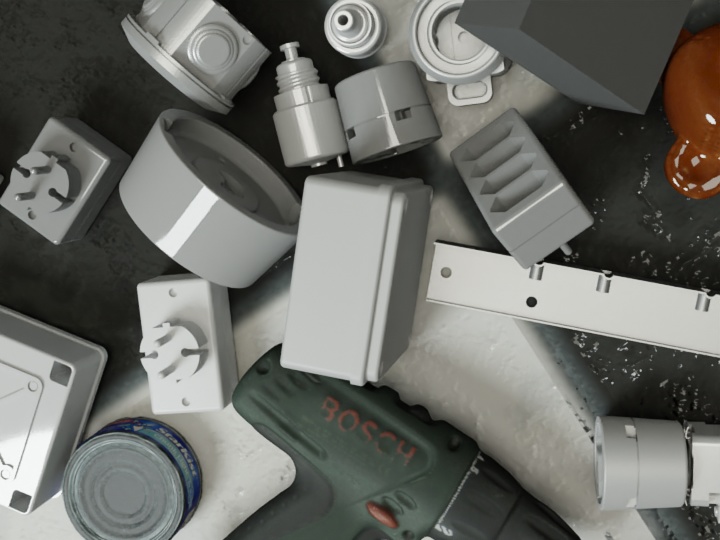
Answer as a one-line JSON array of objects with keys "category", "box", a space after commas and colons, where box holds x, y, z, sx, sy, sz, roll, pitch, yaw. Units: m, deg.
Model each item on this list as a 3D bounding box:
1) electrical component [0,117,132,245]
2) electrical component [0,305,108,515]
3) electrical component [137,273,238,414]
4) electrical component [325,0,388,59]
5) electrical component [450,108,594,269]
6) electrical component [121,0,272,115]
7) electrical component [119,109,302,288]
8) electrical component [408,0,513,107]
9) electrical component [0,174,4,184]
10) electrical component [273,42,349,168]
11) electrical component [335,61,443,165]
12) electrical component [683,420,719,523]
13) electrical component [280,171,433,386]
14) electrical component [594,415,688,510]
[{"category": "electrical component", "box": [-0.188, -0.054, 0.659, 0.047, 0.077, 0.065, 36, 101, 3]}, {"category": "electrical component", "box": [-0.234, 0.085, 0.695, 0.109, 0.056, 0.108, 21, 100, 7]}, {"category": "electrical component", "box": [-0.111, 0.048, 0.659, 0.047, 0.076, 0.083, -5, 96, 10]}, {"category": "electrical component", "box": [-0.004, -0.142, 0.624, 0.035, 0.061, 0.035, 1, 97, 10]}, {"category": "electrical component", "box": [0.100, -0.037, 0.618, 0.047, 0.083, 0.076, -36, 128, 12]}, {"category": "electrical component", "box": [-0.096, -0.134, 0.632, 0.080, 0.080, 0.051, 42, 96, 2]}, {"category": "electrical component", "box": [-0.090, -0.036, 0.632, 0.108, 0.108, 0.060, 42, 108, 2]}, {"category": "electrical component", "box": [0.059, -0.134, 0.616, 0.058, 0.057, 0.078, -6, 96, 11]}, {"category": "electrical component", "box": [-0.278, -0.036, 0.690, 0.056, 0.050, 0.089, 39, 102, 3]}, {"category": "electrical component", "box": [-0.033, -0.097, 0.645, 0.040, 0.040, 0.078, -13, 94, 11]}, {"category": "electrical component", "box": [0.015, -0.092, 0.631, 0.055, 0.055, 0.047, -17, 90, 11]}, {"category": "electrical component", "box": [0.222, 0.114, 0.627, 0.064, 0.042, 0.081, 1, 97, 11]}, {"category": "electrical component", "box": [0.000, 0.000, 0.618, 0.056, 0.109, 0.108, 10, 99, 11]}, {"category": "electrical component", "box": [0.164, 0.113, 0.632, 0.047, 0.055, 0.055, 0, 97, 6]}]
